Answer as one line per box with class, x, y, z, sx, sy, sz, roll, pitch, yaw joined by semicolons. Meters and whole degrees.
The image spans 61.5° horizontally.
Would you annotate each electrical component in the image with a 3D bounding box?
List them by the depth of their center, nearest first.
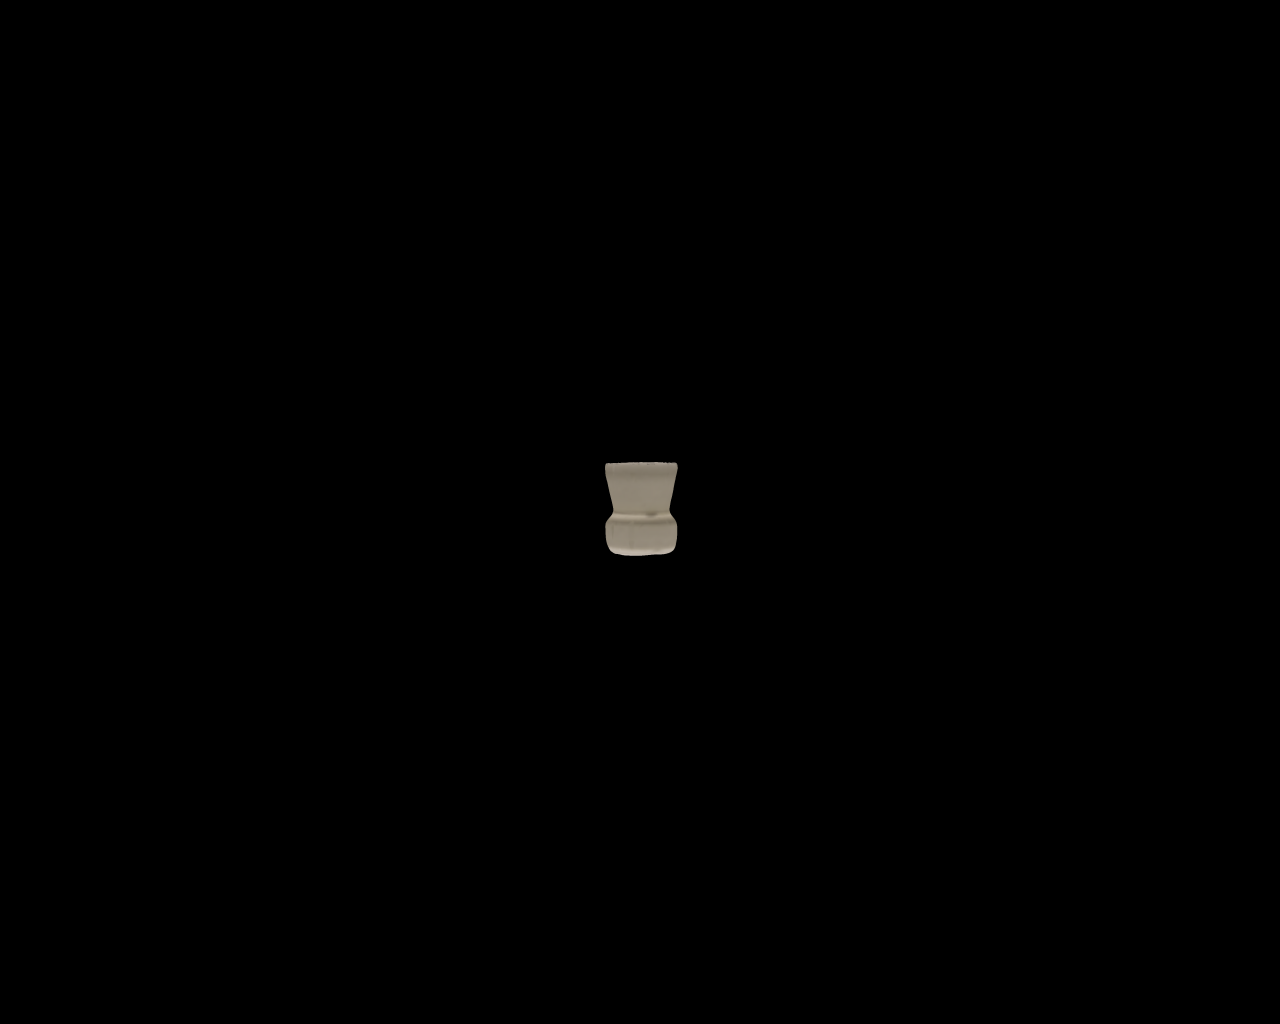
electrical component;0.001;-0.003;0.650;0.045;0.055;0.045;0;3;0
